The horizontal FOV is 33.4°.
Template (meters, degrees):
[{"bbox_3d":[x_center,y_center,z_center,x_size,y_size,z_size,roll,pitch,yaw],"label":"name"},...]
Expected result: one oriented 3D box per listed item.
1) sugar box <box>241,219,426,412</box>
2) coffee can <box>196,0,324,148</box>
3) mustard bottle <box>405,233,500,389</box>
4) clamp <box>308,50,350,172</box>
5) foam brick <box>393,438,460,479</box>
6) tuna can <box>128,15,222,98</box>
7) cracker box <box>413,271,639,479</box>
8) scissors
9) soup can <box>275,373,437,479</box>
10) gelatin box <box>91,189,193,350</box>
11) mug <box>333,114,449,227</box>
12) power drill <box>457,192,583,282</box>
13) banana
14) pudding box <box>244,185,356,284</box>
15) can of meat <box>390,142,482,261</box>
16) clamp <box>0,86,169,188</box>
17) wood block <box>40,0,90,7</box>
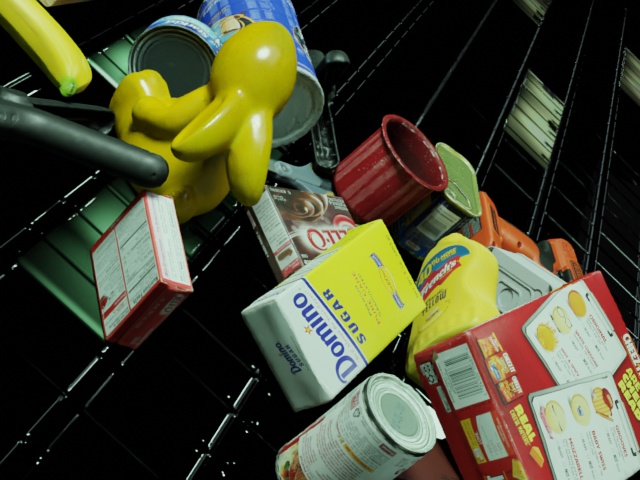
[{"bbox_3d":[0.017,0.058,0.879,0.093,0.048,0.176,62,36,-7],"label":"sugar box"},{"bbox_3d":[-0.061,-0.174,1.047,0.102,0.103,0.140,21,38,-37],"label":"coffee can"},{"bbox_3d":[0.128,0.053,1.015,0.058,0.096,0.191,36,31,-15],"label":"mustard bottle"},{"bbox_3d":[-0.003,-0.140,1.101,0.039,0.120,0.171,7,12,-13],"label":"clamp"},{"bbox_3d":[0.063,0.181,0.825,0.078,0.051,0.053,25,37,-32],"label":"foam brick"},{"bbox_3d":[-0.127,-0.158,0.962,0.086,0.086,0.033,39,29,-12],"label":"tuna can"},{"bbox_3d":[0.188,0.132,0.877,0.213,0.072,0.164,-16,81,-46],"label":"cracker box"},{"bbox_3d":[-0.024,-0.050,1.031,0.201,0.016,0.096,4,50,-49],"label":"scissors"},{"bbox_3d":[0.025,0.149,0.764,0.068,0.102,0.068,32,33,-24],"label":"soup can"},{"bbox_3d":[-0.127,0.021,0.757,0.030,0.073,0.089,18,40,-39],"label":"gelatin box"},{"bbox_3d":[0.070,-0.070,1.074,0.093,0.082,0.117,43,30,-13],"label":"mug"},{"bbox_3d":[0.236,0.040,1.212,0.187,0.057,0.184,32,31,-27],"label":"power drill"},{"bbox_3d":[-0.245,-0.183,0.876,0.198,0.037,0.069,46,-4,14],"label":"banana"},{"bbox_3d":[-0.006,0.001,0.967,0.113,0.039,0.090,4,51,-48],"label":"pudding box"},{"bbox_3d":[0.119,-0.039,1.129,0.057,0.084,0.102,32,32,-23],"label":"can of meat"},{"bbox_3d":[-0.224,-0.092,0.780,0.209,0.036,0.165,15,11,-23],"label":"clamp"},{"bbox_3d":[-0.208,-0.280,0.972,0.091,0.090,0.206,44,20,-3],"label":"wood block"}]
